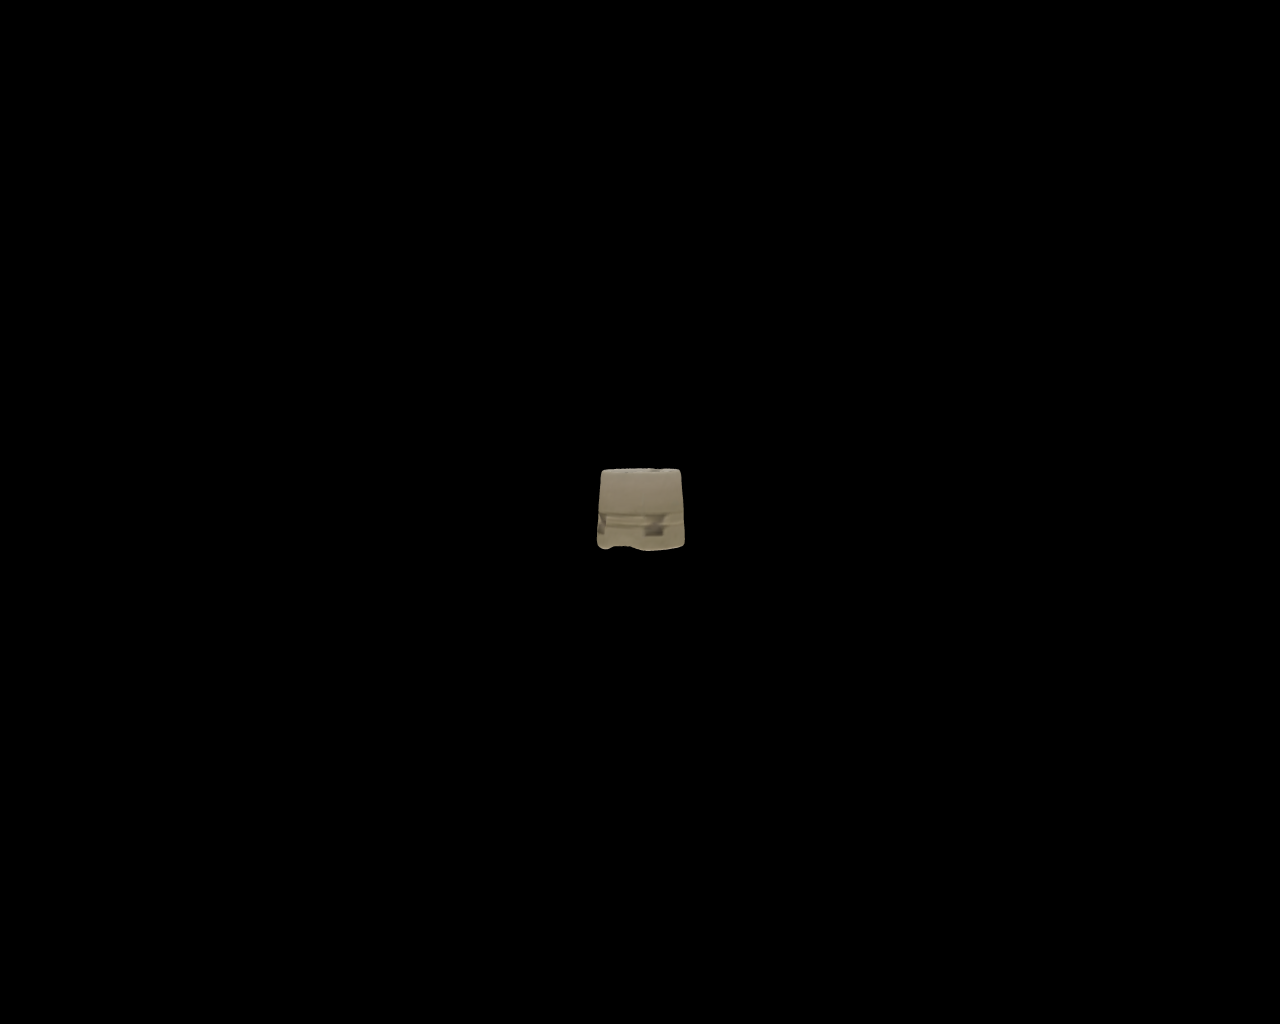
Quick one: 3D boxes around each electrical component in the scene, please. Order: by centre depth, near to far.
[{"bbox_3d":[0.001,-0.003,0.650,0.055,0.047,0.055,0,5,0],"label":"electrical component"}]
